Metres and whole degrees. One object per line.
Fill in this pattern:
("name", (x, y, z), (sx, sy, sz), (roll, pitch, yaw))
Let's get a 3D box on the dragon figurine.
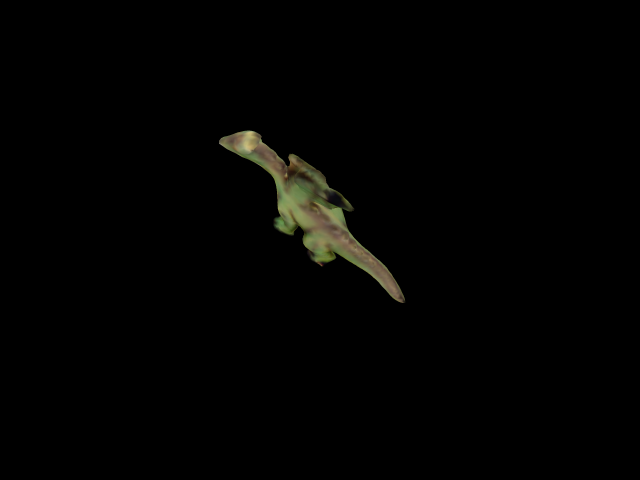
("dragon figurine", (0.003, -0.043, 0.850), (0.412, 0.123, 0.240), (39, -7, 7))
